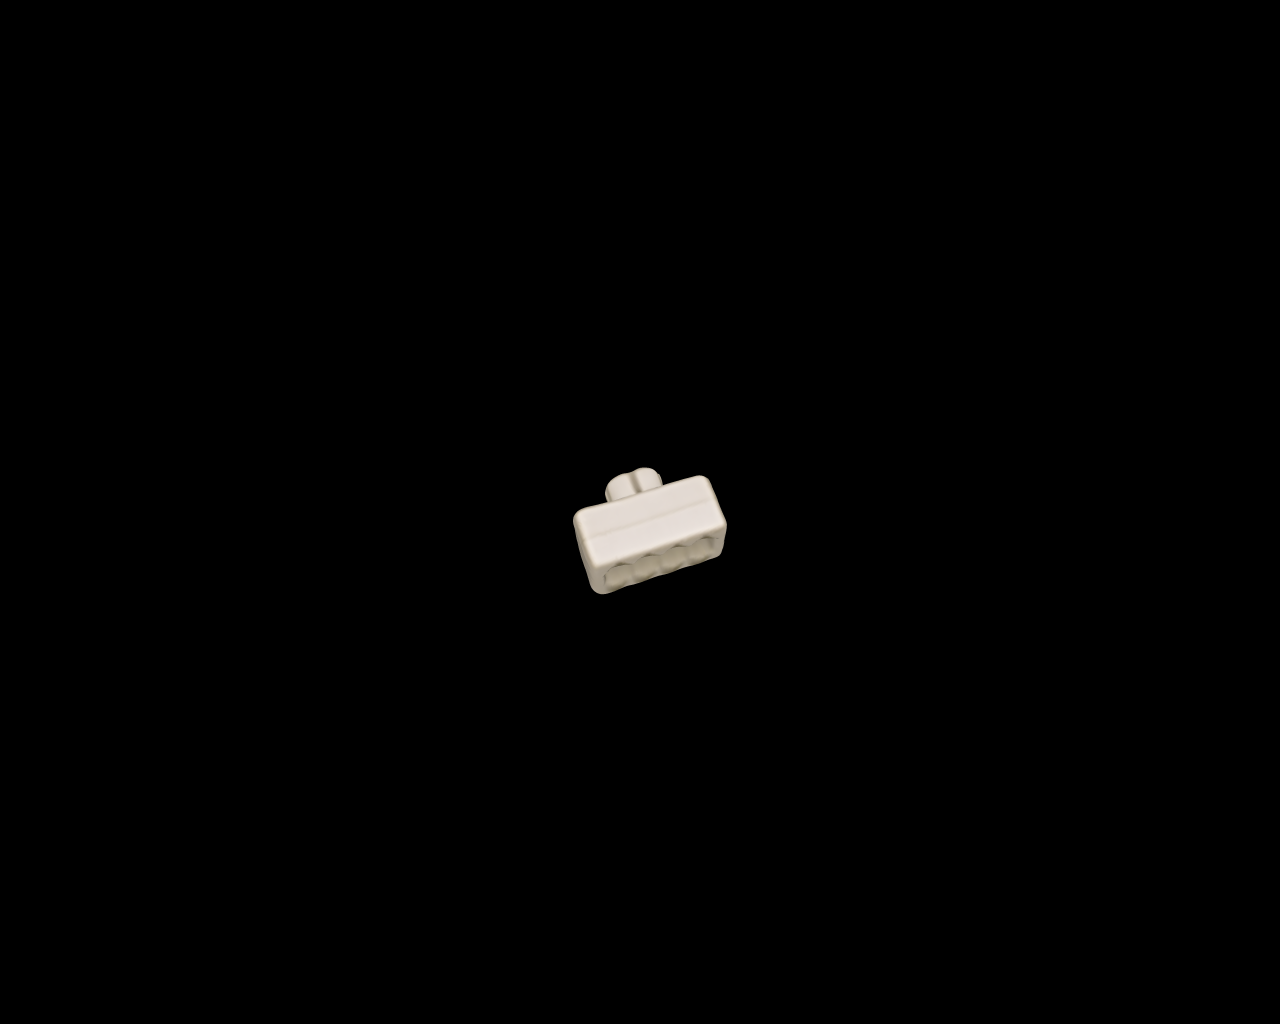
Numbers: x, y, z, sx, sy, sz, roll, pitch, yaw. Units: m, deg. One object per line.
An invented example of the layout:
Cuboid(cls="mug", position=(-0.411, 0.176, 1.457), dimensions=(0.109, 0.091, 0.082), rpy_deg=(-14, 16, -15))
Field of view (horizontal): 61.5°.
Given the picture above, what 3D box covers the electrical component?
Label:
Cuboid(cls="electrical component", position=(0.001, -0.003, 0.650), dimensions=(0.083, 0.076, 0.047), rpy_deg=(-17, -22, -7))
